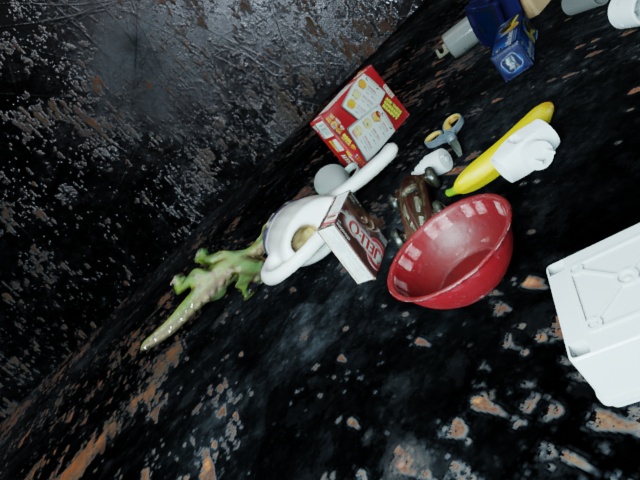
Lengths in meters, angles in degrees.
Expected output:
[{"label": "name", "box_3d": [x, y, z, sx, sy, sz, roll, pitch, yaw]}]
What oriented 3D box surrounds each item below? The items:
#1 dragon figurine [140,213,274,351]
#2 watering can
[{"label": "dragon figurine", "box_3d": [-0.212, 0.093, 1.158, 0.241, 0.120, 0.419, -12, 36, 46]}, {"label": "watering can", "box_3d": [0.003, -0.050, 0.997, 0.351, 0.103, 0.224, -48, 17, -14]}]
